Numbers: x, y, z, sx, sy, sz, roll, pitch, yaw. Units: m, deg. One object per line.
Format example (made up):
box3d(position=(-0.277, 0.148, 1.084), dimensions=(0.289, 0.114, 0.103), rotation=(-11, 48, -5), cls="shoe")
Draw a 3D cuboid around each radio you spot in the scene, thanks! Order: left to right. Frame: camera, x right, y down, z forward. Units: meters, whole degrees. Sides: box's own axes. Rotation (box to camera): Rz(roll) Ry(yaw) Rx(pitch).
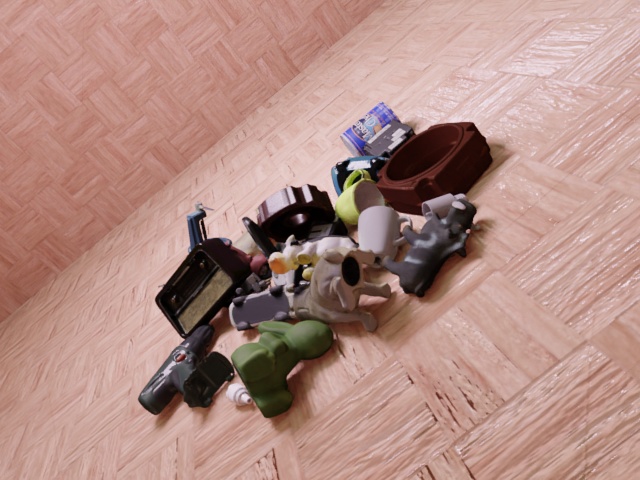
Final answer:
box3d(position=(-0.275, 0.109, 1.240), dimensions=(0.229, 0.131, 0.073), rotation=(-46, -9, 25), cls="radio")

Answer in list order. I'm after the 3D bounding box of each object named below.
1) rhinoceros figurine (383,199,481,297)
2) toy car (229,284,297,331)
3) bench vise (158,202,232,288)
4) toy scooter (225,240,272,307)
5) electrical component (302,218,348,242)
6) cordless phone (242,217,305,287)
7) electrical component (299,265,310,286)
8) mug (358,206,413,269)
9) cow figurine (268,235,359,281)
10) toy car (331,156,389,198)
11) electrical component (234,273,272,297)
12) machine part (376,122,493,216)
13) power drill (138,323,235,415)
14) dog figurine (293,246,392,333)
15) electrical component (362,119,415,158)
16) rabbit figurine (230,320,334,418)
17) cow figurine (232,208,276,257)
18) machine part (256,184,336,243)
box3d(position=(0.191, 0.008, 0.898), dimensions=(0.190, 0.073, 0.112), rotation=(-50, 25, -19), cls="rhinoceros figurine")
box3d(position=(-0.114, 0.140, 1.109), dimensions=(0.202, 0.073, 0.056), rotation=(-19, -12, 38), cls="toy car")
box3d(position=(-0.315, 0.024, 1.417), dimensions=(0.129, 0.240, 0.223), rotation=(9, 26, 33), cls="bench vise")
box3d(position=(-0.212, 0.073, 1.290), dimensions=(0.184, 0.135, 0.075), rotation=(-36, 26, 13), cls="toy scooter")
box3d(position=(-0.002, -0.004, 1.199), dimensions=(0.119, 0.047, 0.075), rotation=(-4, 45, 35), cls="electrical component")
box3d(position=(-0.093, 0.027, 1.138), dimensions=(0.089, 0.184, 0.147), rotation=(-39, 24, -8), cls="cordless phone")
box3d(position=(0.003, 0.074, 1.058), dimensions=(0.094, 0.021, 0.063), rotation=(2, 73, 34), cls="electrical component")
box3d(position=(0.123, -0.001, 1.018), dimensions=(0.110, 0.080, 0.107), rotation=(-9, 48, 22), cls="mug")
box3d(position=(-0.011, 0.025, 1.026), dimensions=(0.167, 0.068, 0.098), rotation=(2, 39, 10), cls="cow figurine")
box3d(position=(0.113, -0.152, 1.248), dimensions=(0.162, 0.109, 0.103), rotation=(-9, 20, 35), cls="toy car")
box3d(position=(-0.149, 0.106, 1.201), dimensions=(0.078, 0.045, 0.102), rotation=(-45, -6, -14), cls="electrical component")
box3d(position=(0.227, -0.148, 1.094), dimensions=(0.201, 0.087, 0.202), rotation=(-47, 24, -13), cls="machine part")
box3d(position=(-0.264, 0.262, 1.115), dimensions=(0.207, 0.085, 0.232), rotation=(0, 40, 49), cls="power drill")
box3d(position=(0.002, 0.083, 0.936), dimensions=(0.191, 0.172, 0.121), rotation=(-7, 29, 40), cls="dog figurine")
box3d(position=(0.179, -0.229, 1.322), dimensions=(0.115, 0.058, 0.134), rotation=(-41, 31, 4), cls="electrical component")
box3d(position=(-0.057, 0.200, 0.925), dimensions=(0.170, 0.121, 0.159), rotation=(-28, 14, -17), cls="rabbit figurine")
box3d(position=(-0.163, -0.011, 1.429), dimensions=(0.195, 0.085, 0.127), rotation=(-47, 27, -6), cls="cow figurine")
box3d(position=(-0.056, -0.059, 1.219), dimensions=(0.179, 0.179, 0.056), rotation=(-30, 62, 21), cls="machine part")
